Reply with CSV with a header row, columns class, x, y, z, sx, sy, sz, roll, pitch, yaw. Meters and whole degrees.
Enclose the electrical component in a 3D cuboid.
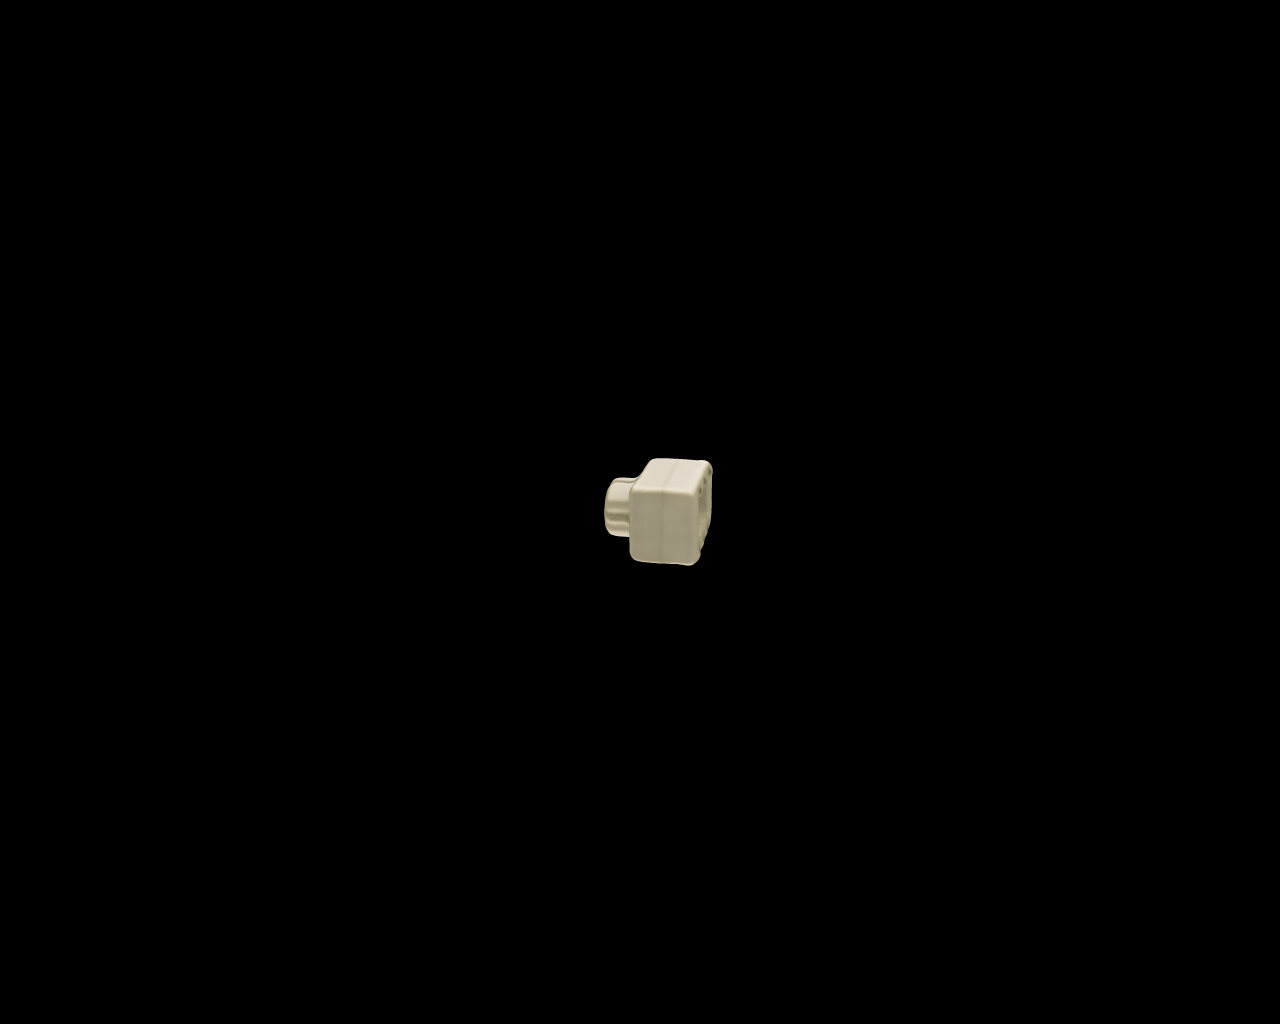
class,x,y,z,sx,sy,sz,roll,pitch,yaw
electrical component,0.001,-0.003,0.650,0.077,0.047,0.066,4,21,11
